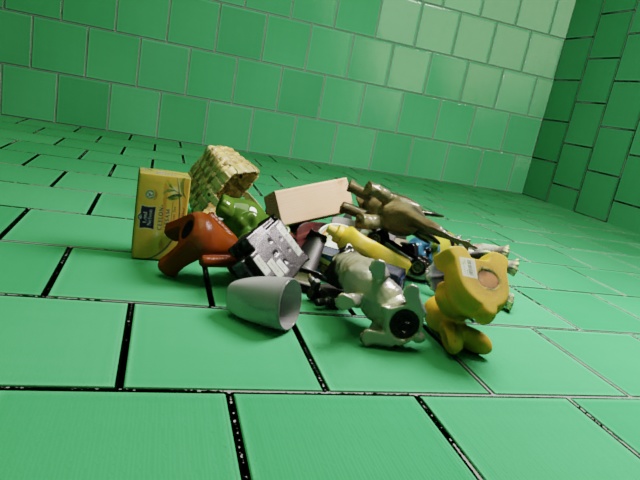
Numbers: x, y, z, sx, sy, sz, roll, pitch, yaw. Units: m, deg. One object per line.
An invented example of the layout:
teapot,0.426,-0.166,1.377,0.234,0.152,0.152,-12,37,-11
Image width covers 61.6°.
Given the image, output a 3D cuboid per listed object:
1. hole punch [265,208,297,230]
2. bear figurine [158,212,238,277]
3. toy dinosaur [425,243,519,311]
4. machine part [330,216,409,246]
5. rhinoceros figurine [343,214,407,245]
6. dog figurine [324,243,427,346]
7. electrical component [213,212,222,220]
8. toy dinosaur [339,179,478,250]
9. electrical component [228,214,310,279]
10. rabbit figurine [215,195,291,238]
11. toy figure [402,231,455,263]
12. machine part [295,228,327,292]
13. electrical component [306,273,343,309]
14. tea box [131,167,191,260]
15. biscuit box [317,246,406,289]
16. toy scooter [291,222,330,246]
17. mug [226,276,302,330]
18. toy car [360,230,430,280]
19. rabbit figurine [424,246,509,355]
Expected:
hole punch,-0.090,-0.070,1.497,0.116,0.092,0.142,-21,19,1
bear figurine,-0.183,0.026,1.012,0.132,0.120,0.195,-28,-41,32
toy dinosaur,0.334,0.060,1.224,0.192,0.131,0.405,12,8,4
machine part,0.108,-0.009,1.387,0.243,0.079,0.079,12,14,5
rhinoceros figurine,0.144,-0.024,1.478,0.190,0.073,0.112,9,13,-4
dog figurine,0.094,0.092,0.914,0.121,0.172,0.190,-34,10,2
electrical component,-0.249,-0.031,1.265,0.075,0.047,0.119,12,15,7
toy dinosaur,0.176,-0.056,1.203,0.198,0.105,0.472,16,11,-18
electrical component,-0.095,0.032,0.959,0.058,0.115,0.134,-32,8,39
rabbit figurine,-0.151,0.001,1.153,0.159,0.121,0.170,12,30,-24
toy figure,0.284,0.022,1.366,0.180,0.089,0.082,1,24,-40
machine part,-0.025,0.041,1.058,0.084,0.039,0.139,10,54,15
electrical component,0.021,0.092,0.992,0.102,0.045,0.078,1,16,-33
tea box,-0.312,-0.050,1.049,0.098,0.169,0.068,3,16,-21
biscuit box,0.072,0.066,1.103,0.203,0.059,0.063,16,14,21
toy scooter,-0.003,-0.004,1.292,0.184,0.075,0.135,17,15,35
mug,-0.088,0.090,0.857,0.107,0.080,0.109,7,17,20
toy car,0.180,0.033,1.257,0.202,0.056,0.073,34,15,13
rabbit figurine,0.238,0.113,0.899,0.122,0.173,0.162,3,60,-24
